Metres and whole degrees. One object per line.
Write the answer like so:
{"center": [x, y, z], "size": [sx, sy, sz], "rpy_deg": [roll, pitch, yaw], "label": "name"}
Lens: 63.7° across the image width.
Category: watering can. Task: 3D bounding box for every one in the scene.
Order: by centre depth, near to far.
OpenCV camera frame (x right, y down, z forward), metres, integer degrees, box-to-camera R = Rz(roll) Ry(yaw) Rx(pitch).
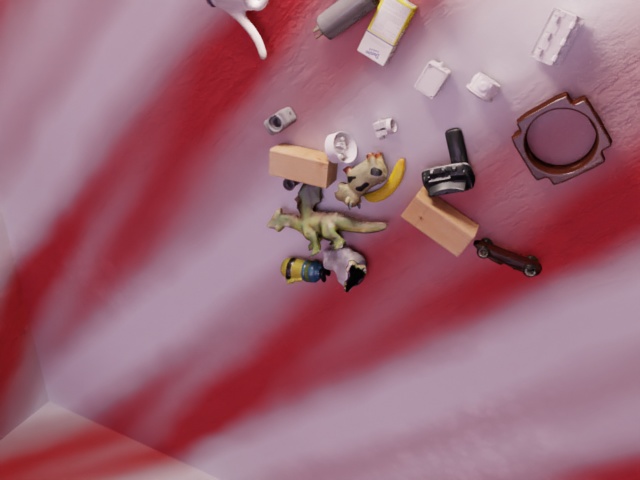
{"center": [-0.246, -0.725, 1.536], "size": [0.225, 0.106, 0.341], "rpy_deg": [13, 117, 22], "label": "watering can"}

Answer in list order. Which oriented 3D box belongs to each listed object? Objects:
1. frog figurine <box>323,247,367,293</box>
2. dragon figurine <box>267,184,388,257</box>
{"center": [0.081, 0.086, 1.764], "size": [0.161, 0.123, 0.134], "rpy_deg": [37, 143, 51], "label": "frog figurine"}
{"center": [0.005, -0.086, 1.713], "size": [0.407, 0.123, 0.242], "rpy_deg": [-20, 95, 25], "label": "dragon figurine"}
